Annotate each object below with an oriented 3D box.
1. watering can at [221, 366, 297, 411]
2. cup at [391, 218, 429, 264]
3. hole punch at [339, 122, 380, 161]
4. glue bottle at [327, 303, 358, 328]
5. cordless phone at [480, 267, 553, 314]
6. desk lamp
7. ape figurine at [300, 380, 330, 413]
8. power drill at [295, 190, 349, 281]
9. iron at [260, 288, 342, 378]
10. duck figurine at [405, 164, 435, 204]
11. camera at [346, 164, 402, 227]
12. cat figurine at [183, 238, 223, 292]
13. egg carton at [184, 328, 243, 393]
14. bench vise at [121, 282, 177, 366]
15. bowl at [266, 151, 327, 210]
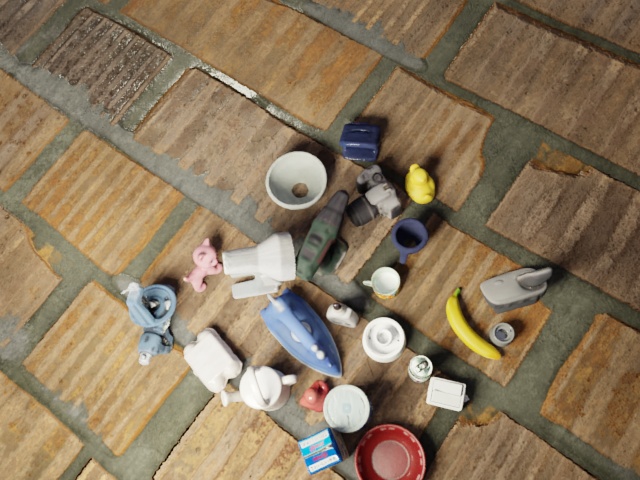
[{"bbox_3d":[-0.141,0.348,1.333,0.173,0.194,0.100,-38,71,-6],"label":"watering can"},{"bbox_3d":[0.223,0.013,1.447,0.091,0.095,0.118,13,74,12],"label":"cup"},{"bbox_3d":[0.108,-0.278,1.561,0.108,0.091,0.101,5,73,10],"label":"hole punch"},{"bbox_3d":[0.049,0.174,1.376,0.078,0.173,0.037,14,74,12],"label":"glue bottle"},{"bbox_3d":[0.461,0.102,1.338,0.147,0.185,0.094,-21,70,1],"label":"cordless phone"},{"bbox_3d":[-0.147,0.066,1.416,0.203,0.214,0.118,-12,71,4],"label":"desk lamp"},{"bbox_3d":[-0.013,0.373,1.362,0.078,0.092,0.076,-22,70,0],"label":"ape figurine"},{"bbox_3d":[0.013,0.005,1.418,0.075,0.208,0.230,27,77,15],"label":"power drill"},{"bbox_3d":[-0.040,0.228,1.387,0.119,0.141,0.258,-42,72,-7],"label":"iron"},{"bbox_3d":[0.263,-0.152,1.501,0.077,0.086,0.104,-22,70,0],"label":"duck figurine"},{"bbox_3d":[0.128,-0.108,1.497,0.137,0.101,0.143,-31,71,-3],"label":"camera"},{"bbox_3d":[-0.309,0.062,1.490,0.067,0.118,0.128,36,80,17],"label":"cat figurine"},{"bbox_3d":[-0.269,0.301,1.432,0.107,0.069,0.150,-43,72,-7],"label":"egg carton"},{"bbox_3d":[-0.413,0.193,1.407,0.121,0.220,0.207,-15,70,3],"label":"bench vise"},{"bbox_3d":[-0.059,-0.150,1.550,0.167,0.075,0.167,-2,72,7],"label":"bowl"}]
